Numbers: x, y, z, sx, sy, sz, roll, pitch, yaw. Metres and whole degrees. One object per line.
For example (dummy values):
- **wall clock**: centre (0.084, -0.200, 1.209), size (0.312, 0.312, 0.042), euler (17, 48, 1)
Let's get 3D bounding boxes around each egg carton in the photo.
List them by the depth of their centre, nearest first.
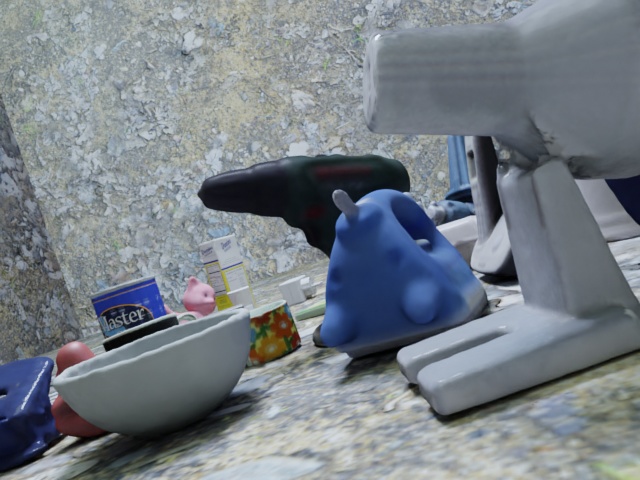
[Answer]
- **egg carton**: centre (0.187, 0.013, 0.837), size (0.150, 0.069, 0.107), euler (-19, 0, 16)

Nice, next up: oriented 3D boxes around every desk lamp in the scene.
- **desk lamp**: centre (0.120, -0.038, 0.341), size (0.203, 0.213, 0.118), euler (-19, 1, -5)

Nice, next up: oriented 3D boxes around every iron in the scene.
- **iron**: centre (0.081, 0.013, 0.539), size (0.118, 0.141, 0.259), euler (-18, 1, 25)

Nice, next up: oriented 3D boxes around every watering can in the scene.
- **watering can**: centre (0.332, -0.101, 0.665), size (0.172, 0.194, 0.101), euler (-19, 1, 18)

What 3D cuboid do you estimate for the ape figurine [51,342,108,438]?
- **ape figurine**: centre (-0.228, 0.144, 0.559), size (0.076, 0.092, 0.078), euler (-18, 1, 36)

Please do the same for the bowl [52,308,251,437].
- **bowl**: centre (-0.129, 0.119, 0.488), size (0.167, 0.075, 0.167), euler (-19, 0, 0)

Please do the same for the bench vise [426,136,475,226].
- **bench vise**: centre (0.256, -0.091, 0.975), size (0.121, 0.220, 0.208), euler (-18, 1, 34)

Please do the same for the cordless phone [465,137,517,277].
- **cordless phone**: centre (0.202, -0.052, 0.651), size (0.094, 0.185, 0.147), euler (-19, 1, -1)

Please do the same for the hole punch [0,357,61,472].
- **hole punch**: centre (-0.316, 0.174, 0.565), size (0.108, 0.091, 0.101), euler (-19, 1, 2)

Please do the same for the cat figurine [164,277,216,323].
- **cat figurine**: centre (-0.241, 0.131, 1.084), size (0.067, 0.118, 0.128), euler (-18, 1, 43)

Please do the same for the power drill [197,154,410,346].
- **power drill**: centre (0.006, 0.002, 0.627), size (0.230, 0.208, 0.075), euler (-19, 1, -18)

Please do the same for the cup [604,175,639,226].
- **cup**: centre (0.300, -0.037, 0.503), size (0.091, 0.095, 0.118), euler (-19, 1, -1)
